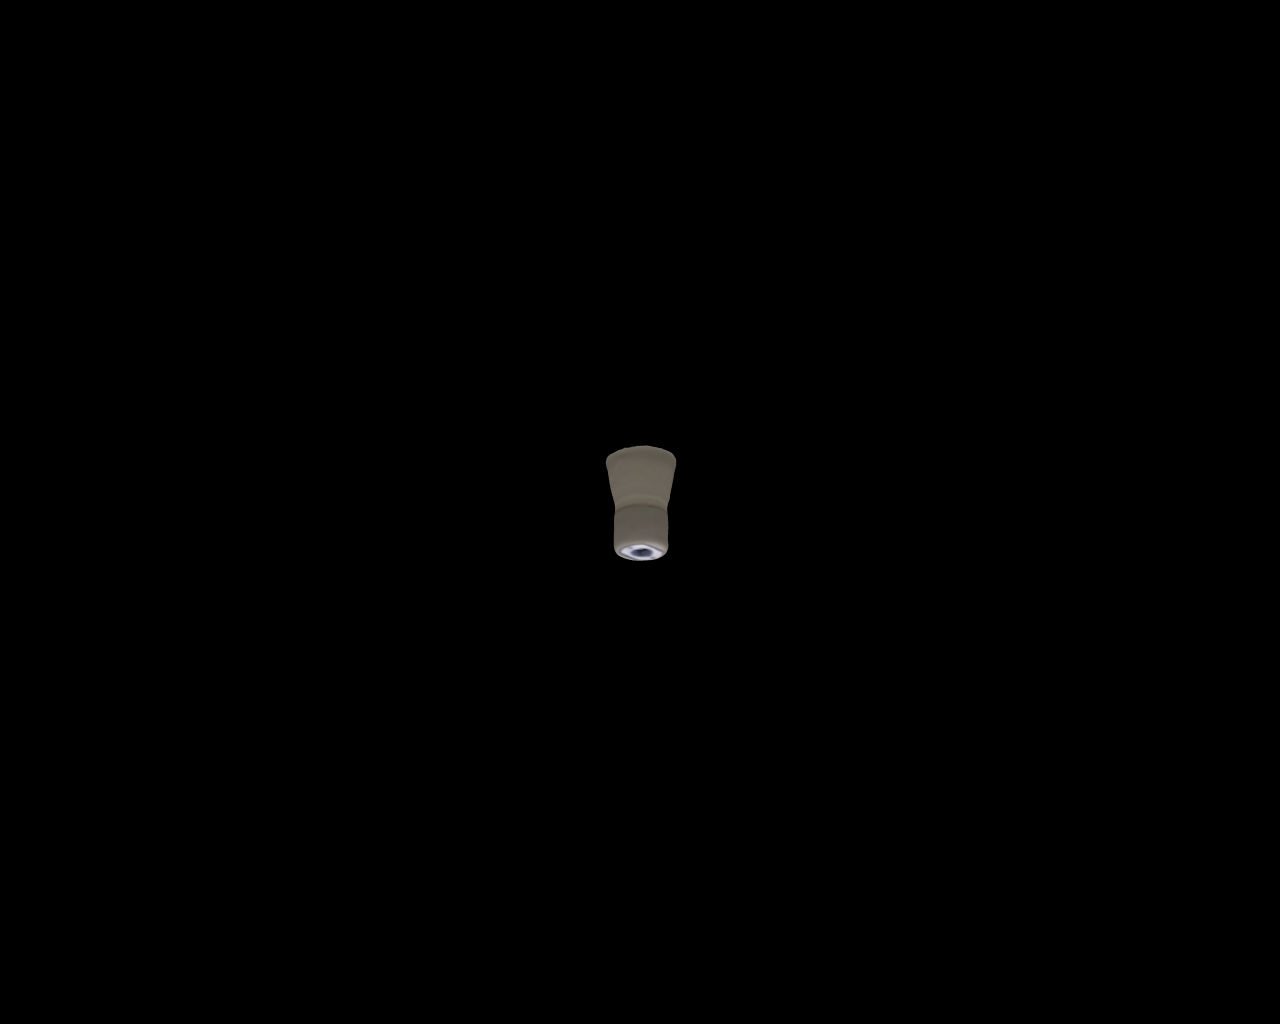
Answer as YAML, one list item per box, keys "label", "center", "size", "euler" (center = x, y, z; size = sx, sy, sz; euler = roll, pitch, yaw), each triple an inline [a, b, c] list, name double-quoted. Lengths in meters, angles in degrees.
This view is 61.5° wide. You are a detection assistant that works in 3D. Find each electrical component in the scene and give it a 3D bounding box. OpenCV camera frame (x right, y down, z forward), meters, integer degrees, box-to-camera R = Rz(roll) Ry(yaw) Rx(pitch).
- label: "electrical component"
  center: [0.001, -0.003, 0.650]
  size: [0.044, 0.065, 0.044]
  euler: [0, -23, 0]
